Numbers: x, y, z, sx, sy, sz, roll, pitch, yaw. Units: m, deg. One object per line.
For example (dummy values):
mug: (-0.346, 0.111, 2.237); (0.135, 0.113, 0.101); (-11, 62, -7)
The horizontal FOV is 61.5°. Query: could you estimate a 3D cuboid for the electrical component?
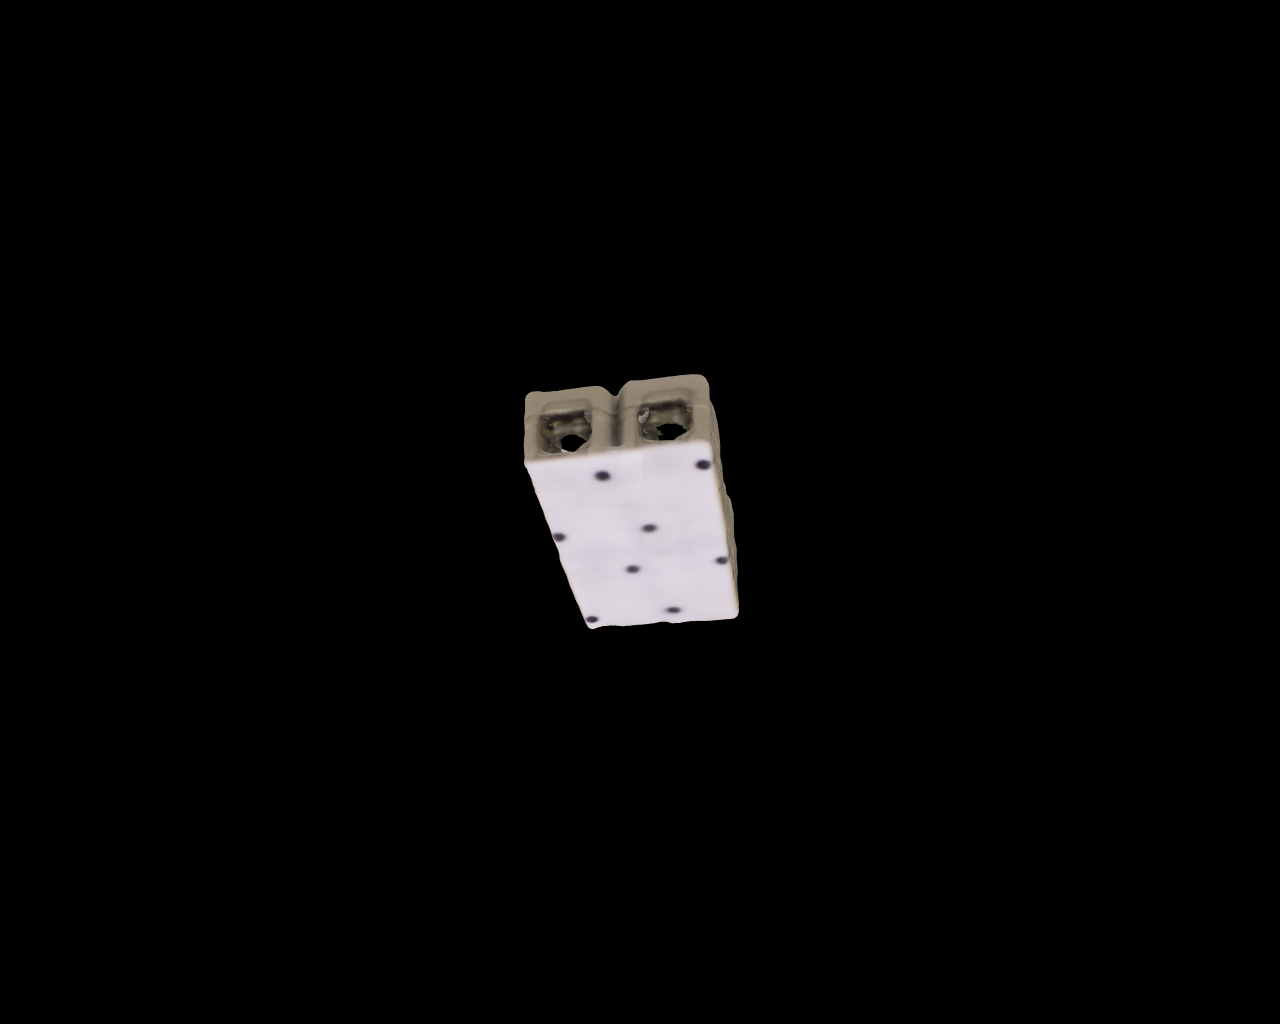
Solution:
electrical component: (0.001, -0.003, 0.650); (0.105, 0.060, 0.186); (-6, -36, 8)
